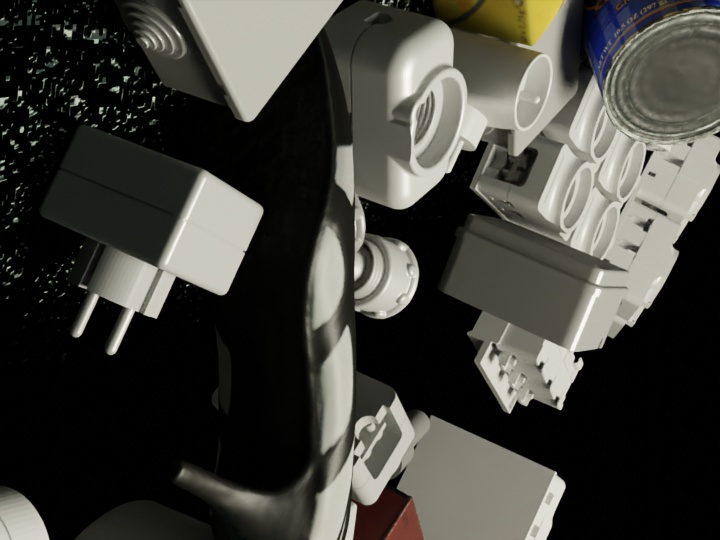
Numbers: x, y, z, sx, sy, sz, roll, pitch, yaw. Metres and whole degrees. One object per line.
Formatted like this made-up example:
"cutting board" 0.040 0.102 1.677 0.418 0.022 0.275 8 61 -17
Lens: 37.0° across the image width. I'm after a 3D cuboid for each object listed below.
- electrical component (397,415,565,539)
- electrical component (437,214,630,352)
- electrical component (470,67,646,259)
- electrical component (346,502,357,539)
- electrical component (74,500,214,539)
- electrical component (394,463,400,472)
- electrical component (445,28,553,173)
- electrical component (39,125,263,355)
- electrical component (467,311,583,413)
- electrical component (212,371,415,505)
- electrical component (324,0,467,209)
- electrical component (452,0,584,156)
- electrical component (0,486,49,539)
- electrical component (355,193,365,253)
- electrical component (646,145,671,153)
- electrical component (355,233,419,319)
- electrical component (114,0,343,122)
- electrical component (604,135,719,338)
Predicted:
"electrical component" 0.068 0.220 0.814 0.186 0.105 0.060 -64 152 -9
"electrical component" 0.122 0.007 0.750 0.078 0.113 0.057 2 110 -61
"electrical component" 0.159 -0.074 0.814 0.186 0.060 0.105 30 83 -62
"electrical component" -0.018 0.189 0.669 0.047 0.076 0.083 -30 134 -50
"electrical component" -0.108 0.160 0.504 0.108 0.060 0.108 -40 142 -42
"electrical component" -0.005 0.113 0.673 0.055 0.045 0.045 5 105 -61
"electrical component" 0.056 -0.092 0.599 0.079 0.077 0.043 -65 152 -4
"electrical component" -0.088 -0.006 0.416 0.076 0.066 0.047 -66 152 -4
"electrical component" 0.137 0.067 0.874 0.078 0.063 0.121 -61 152 -15
"electrical component" -0.023 0.079 0.566 0.050 0.089 0.055 -57 150 -21
"electrical component" 0.016 -0.083 0.553 0.054 0.059 0.095 -41 142 -41
"electrical component" 0.098 -0.134 0.675 0.099 0.048 0.099 -46 145 -37
"electrical component" -0.169 0.151 0.398 0.074 0.052 0.138 -2 110 -60
"electrical component" -0.031 -0.020 0.532 0.062 0.048 0.048 -28 133 -41
"electrical component" 0.253 -0.134 0.948 0.055 0.055 0.047 10 97 -62
"electrical component" 0.000 0.000 0.603 0.062 0.048 0.048 19 92 -56
"electrical component" -0.052 -0.122 0.416 0.099 0.048 0.099 -57 150 -21
"electrical component" 0.268 -0.037 1.002 0.186 0.060 0.105 -58 171 -18
